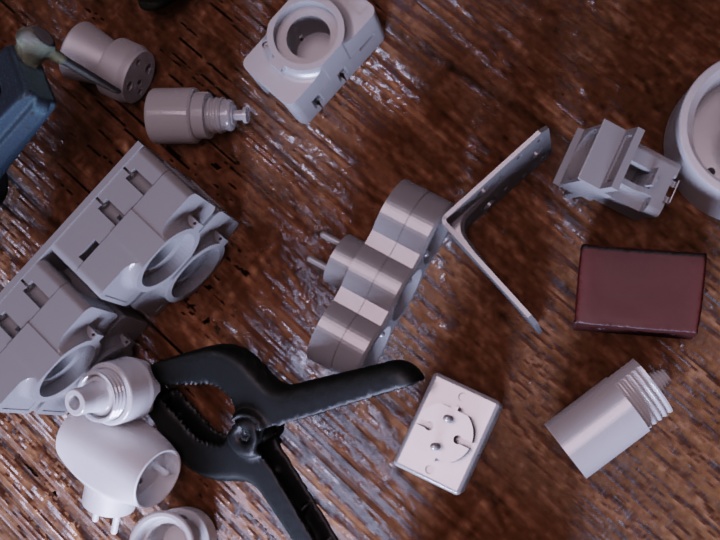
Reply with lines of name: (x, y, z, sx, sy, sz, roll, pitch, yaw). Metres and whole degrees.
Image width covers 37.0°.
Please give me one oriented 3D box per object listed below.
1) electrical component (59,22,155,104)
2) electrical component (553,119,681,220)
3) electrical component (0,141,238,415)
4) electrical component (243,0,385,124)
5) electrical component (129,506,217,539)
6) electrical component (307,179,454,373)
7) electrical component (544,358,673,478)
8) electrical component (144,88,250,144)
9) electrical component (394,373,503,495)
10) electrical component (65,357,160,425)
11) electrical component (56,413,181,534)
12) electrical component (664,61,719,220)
electrical component: (-0.185, -0.151, 0.788, 0.055, 0.045, 0.045, 25, 86, 13)
electrical component: (0.168, -0.062, 0.698, 0.064, 0.081, 0.042, 27, 86, -10)
electrical component: (-0.173, 0.014, 0.728, 0.060, 0.105, 0.186, 42, 90, 14)
electrical component: (-0.032, -0.157, 0.755, 0.050, 0.056, 0.089, 42, 90, 14)
electrical component: (-0.123, 0.181, 0.718, 0.045, 0.055, 0.045, -2, 81, 10)
electrical component: (0.000, 0.000, 0.726, 0.074, 0.052, 0.138, 28, 88, 13)
electrical component: (0.163, 0.091, 0.686, 0.081, 0.043, 0.043, -38, 77, 3)
electrical component: (-0.118, -0.111, 0.771, 0.078, 0.040, 0.040, 1, 81, 11)
electrical component: (0.055, 0.104, 0.687, 0.047, 0.077, 0.065, 24, 86, 13)
electrical component: (-0.166, 0.082, 0.710, 0.043, 0.062, 0.043, 3, 96, 30)
electrical component: (-0.169, 0.142, 0.735, 0.077, 0.043, 0.079, 23, 108, 29)
electrical component: (0.253, -0.088, 0.690, 0.108, 0.060, 0.108, -2, 81, 10)
